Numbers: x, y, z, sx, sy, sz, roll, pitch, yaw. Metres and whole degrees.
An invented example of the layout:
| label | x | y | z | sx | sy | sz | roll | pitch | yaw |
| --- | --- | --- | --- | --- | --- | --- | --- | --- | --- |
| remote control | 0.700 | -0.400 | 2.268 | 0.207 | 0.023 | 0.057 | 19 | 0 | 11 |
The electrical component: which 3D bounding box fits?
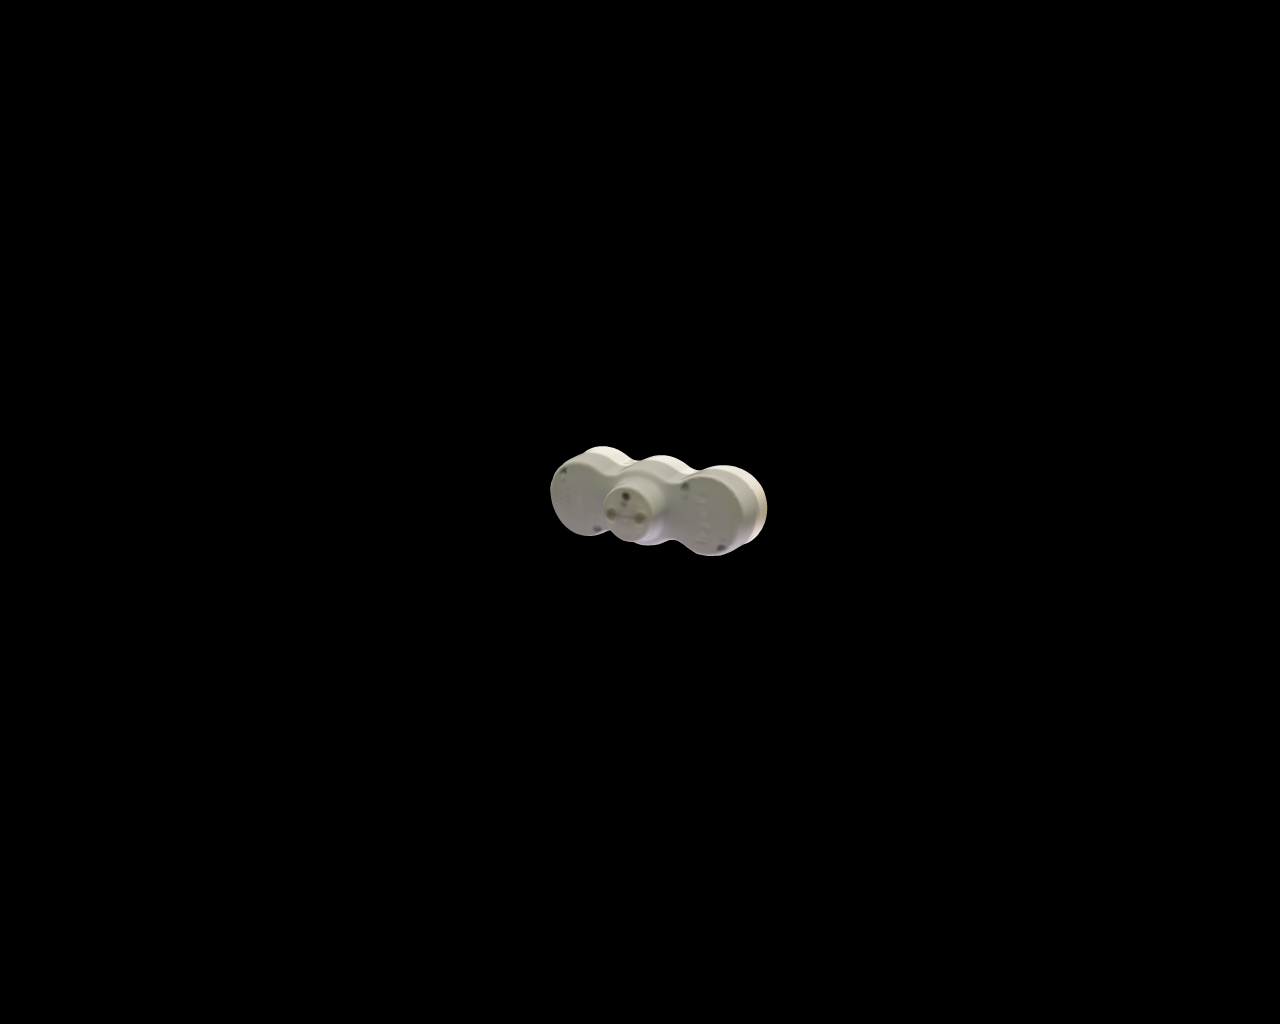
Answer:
| label | x | y | z | sx | sy | sz | roll | pitch | yaw |
| --- | --- | --- | --- | --- | --- | --- | --- | --- | --- |
| electrical component | 0.001 | -0.003 | 0.650 | 0.138 | 0.052 | 0.074 | 9 | 19 | 29 |
